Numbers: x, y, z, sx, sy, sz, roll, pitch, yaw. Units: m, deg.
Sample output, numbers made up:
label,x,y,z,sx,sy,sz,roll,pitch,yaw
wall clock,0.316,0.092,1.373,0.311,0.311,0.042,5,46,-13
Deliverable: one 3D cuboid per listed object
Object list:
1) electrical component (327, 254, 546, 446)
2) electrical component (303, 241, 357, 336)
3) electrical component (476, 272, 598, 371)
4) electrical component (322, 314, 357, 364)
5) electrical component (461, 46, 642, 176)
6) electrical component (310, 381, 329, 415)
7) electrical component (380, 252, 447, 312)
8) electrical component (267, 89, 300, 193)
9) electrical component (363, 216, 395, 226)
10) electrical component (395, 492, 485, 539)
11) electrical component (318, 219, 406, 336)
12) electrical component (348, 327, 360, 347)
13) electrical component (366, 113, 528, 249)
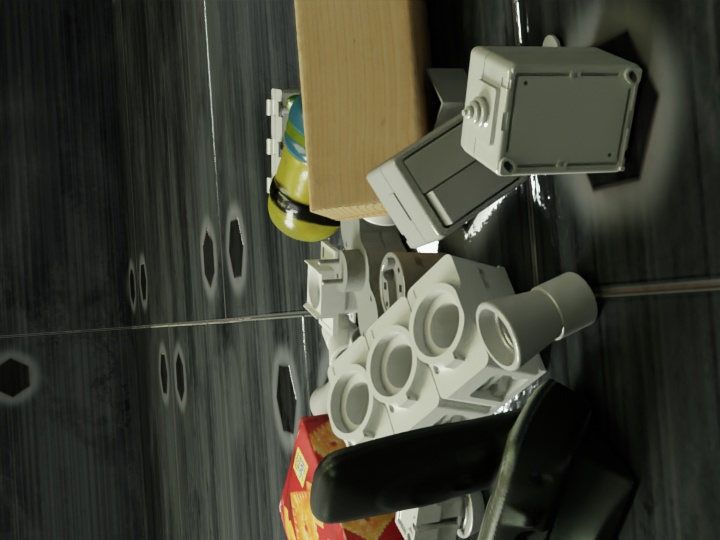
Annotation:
label,x,y,z,sx,sy,sz,roll,pitch,yaw
electrical component,0.045,0.070,0.755,0.150,0.062,0.089,-46,46,35
electrical component,-0.016,0.016,1.000,0.042,0.064,0.081,-143,52,-64
electrical component,0.108,0.028,0.641,0.044,0.065,0.044,51,154,36
electrical component,-0.014,0.071,1.040,0.065,0.044,0.044,-116,29,-57
electrical component,0.098,-0.091,0.604,0.061,0.096,0.061,-129,40,-60
electrical component,-0.019,0.122,1.062,0.065,0.044,0.044,126,137,-54
electrical component,0.047,0.012,0.843,0.055,0.047,0.055,177,90,-71
electrical component,-0.059,-0.125,1.101,0.079,0.063,0.121,-150,59,-67
electrical component,0.022,-0.072,0.904,0.045,0.045,0.055,-114,28,-45
electrical component,0.061,0.181,0.816,0.048,0.055,0.066,-127,38,-58
electrical component,0.000,0.000,0.935,0.052,0.074,0.138,125,138,-61
electrical component,0.011,0.103,0.966,0.079,0.043,0.077,-113,28,-45
electrical component,0.065,-0.066,0.720,0.061,0.096,0.061,57,161,-5
